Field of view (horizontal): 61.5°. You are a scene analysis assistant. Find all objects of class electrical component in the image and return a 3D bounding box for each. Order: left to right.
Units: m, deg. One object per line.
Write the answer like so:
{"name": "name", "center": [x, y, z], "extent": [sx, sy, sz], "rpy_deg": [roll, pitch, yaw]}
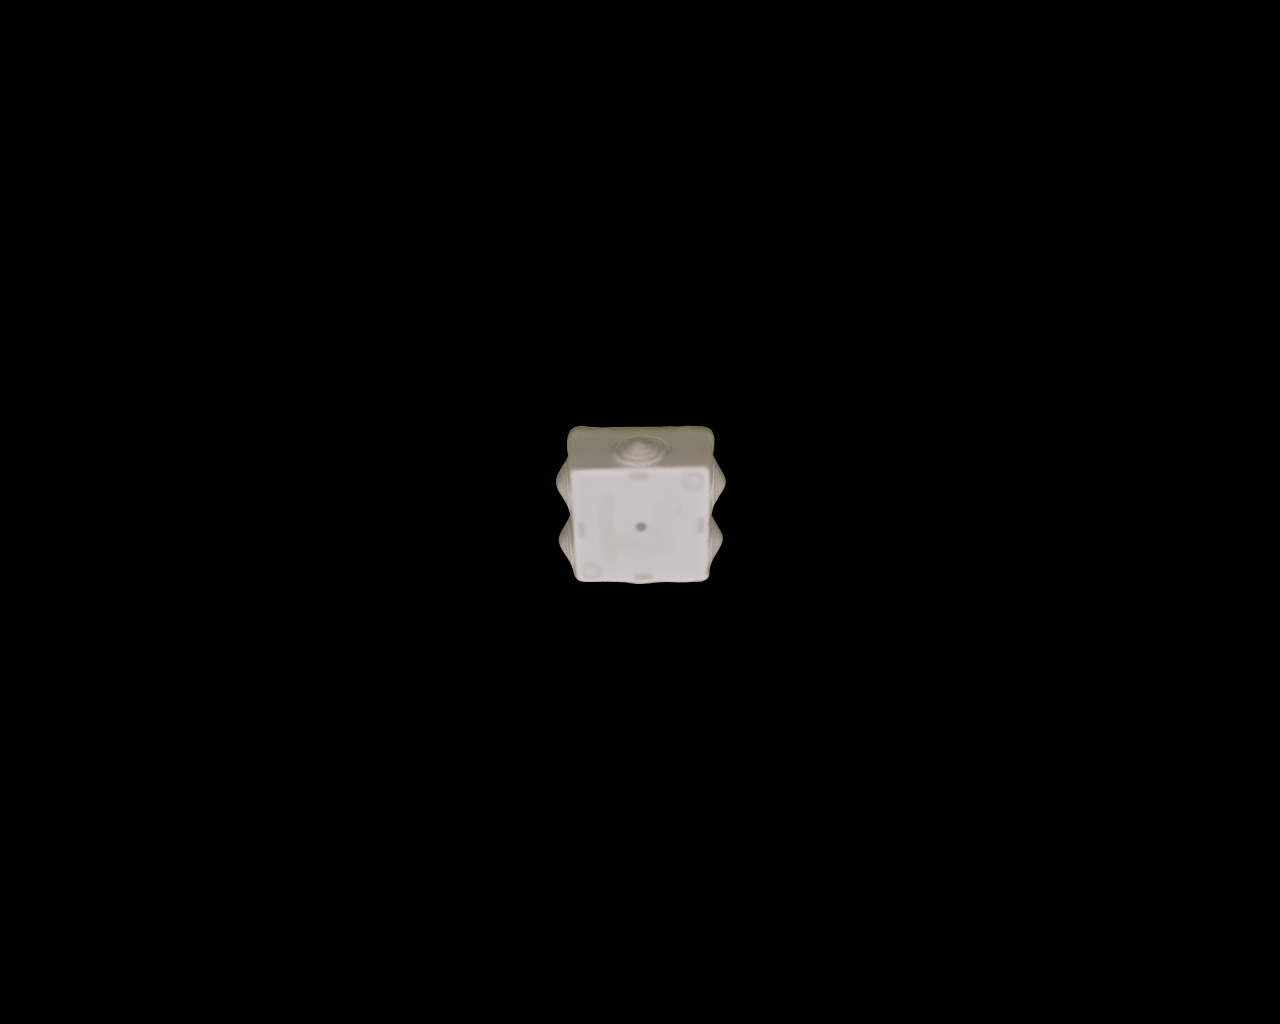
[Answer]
{"name": "electrical component", "center": [0.001, -0.003, 0.650], "extent": [0.100, 0.099, 0.048], "rpy_deg": [0, 32, 0]}
